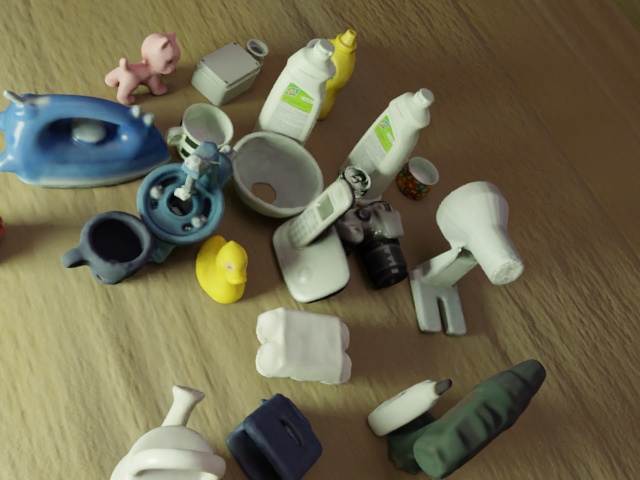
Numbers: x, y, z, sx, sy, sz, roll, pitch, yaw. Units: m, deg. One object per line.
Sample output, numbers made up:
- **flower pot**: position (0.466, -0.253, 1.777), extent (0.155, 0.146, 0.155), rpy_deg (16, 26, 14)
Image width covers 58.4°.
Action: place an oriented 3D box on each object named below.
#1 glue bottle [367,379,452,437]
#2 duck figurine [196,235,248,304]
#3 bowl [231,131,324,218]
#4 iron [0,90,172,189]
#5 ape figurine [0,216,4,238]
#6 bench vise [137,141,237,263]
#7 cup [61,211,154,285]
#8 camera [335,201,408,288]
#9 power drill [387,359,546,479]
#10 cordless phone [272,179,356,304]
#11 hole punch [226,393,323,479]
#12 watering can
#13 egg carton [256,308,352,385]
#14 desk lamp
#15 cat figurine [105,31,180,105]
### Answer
- **glue bottle**: position (0.137, 0.232, 0.826), extent (0.078, 0.173, 0.037), rpy_deg (-30, 77, -39)
- **duck figurine**: position (-0.138, 0.033, 0.855), extent (0.078, 0.086, 0.104), rpy_deg (-9, 65, -33)
- **bowl**: position (-0.083, -0.099, 0.980), extent (0.168, 0.074, 0.167), rpy_deg (15, 54, -21)
- **iron**: position (-0.330, -0.161, 0.834), extent (0.259, 0.141, 0.118), rpy_deg (-5, 63, -32)
- **ape figurine**: position (-0.432, -0.013, 0.713), extent (0.076, 0.092, 0.078), rpy_deg (46, 49, 4)
- **bench vise**: position (-0.184, -0.091, 0.821), extent (0.122, 0.219, 0.207), rpy_deg (21, 52, -16)
- **cup**: position (-0.289, 0.026, 0.768), extent (0.118, 0.094, 0.091), rpy_deg (-24, 74, -38)
- **camera**: position (0.093, 0.009, 0.993), extent (0.143, 0.100, 0.136), rpy_deg (-5, 63, -32)
- **power drill**: position (0.196, 0.261, 0.818), extent (0.230, 0.208, 0.075), rpy_deg (-27, 75, -39)
- **cordless phone**: position (0.008, 0.003, 0.893), extent (0.094, 0.184, 0.147), rpy_deg (-9, 65, -33)
- **hole punch**: position (-0.053, 0.261, 0.753), extent (0.101, 0.091, 0.108), rpy_deg (-33, 80, -40)
- **watering can**: position (-0.166, 0.249, 0.628), extent (0.101, 0.193, 0.172), rpy_deg (-2, 61, -30)
- **egg carton**: position (-0.024, 0.159, 0.850), extent (0.151, 0.069, 0.107), rpy_deg (12, 55, -23)
- **desk lamp**: position (0.255, 0.033, 0.996), extent (0.118, 0.213, 0.203), rpy_deg (8, 57, -25)
- **cat figurine**: position (-0.288, -0.302, 0.965), extent (0.067, 0.117, 0.128), rpy_deg (49, 50, 7)
